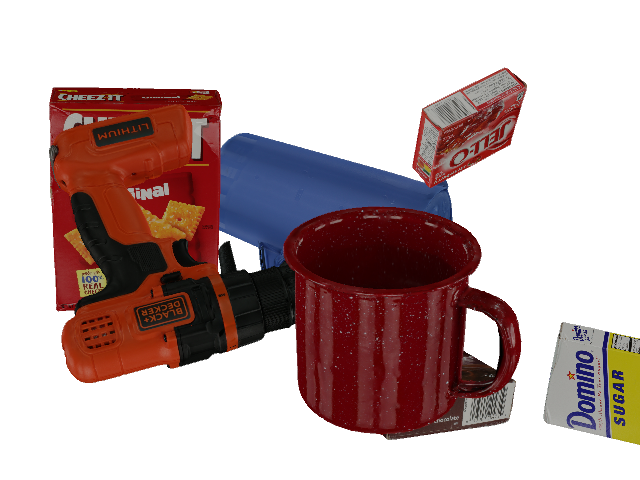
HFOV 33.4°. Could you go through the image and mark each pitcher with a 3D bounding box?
[{"bbox_3d":[0.000,-0.017,1.086,0.243,0.145,0.149,20,26,22],"label":"pitcher"}]

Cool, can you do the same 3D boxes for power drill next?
[{"bbox_3d":[-0.101,-0.004,0.741,0.184,0.188,0.057,-14,-30,-14],"label":"power drill"}]

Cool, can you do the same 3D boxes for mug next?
[{"bbox_3d":[0.040,0.041,0.512,0.117,0.081,0.093,12,28,25],"label":"mug"}]

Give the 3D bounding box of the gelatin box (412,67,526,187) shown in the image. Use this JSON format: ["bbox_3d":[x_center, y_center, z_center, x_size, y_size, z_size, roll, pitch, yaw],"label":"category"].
[{"bbox_3d":[0.120,-0.091,0.862,0.089,0.030,0.073,-28,-29,-20],"label":"gelatin box"}]

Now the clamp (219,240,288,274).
[{"bbox_3d":[-0.081,0.056,1.252,0.120,0.039,0.171,-5,37,18],"label":"clamp"}]

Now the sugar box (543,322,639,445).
[{"bbox_3d":[0.299,0.140,0.978,0.176,0.093,0.048,10,22,13],"label":"sugar box"}]

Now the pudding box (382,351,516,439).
[{"bbox_3d":[0.078,0.114,0.820,0.113,0.039,0.090,-1,15,-27],"label":"pudding box"}]

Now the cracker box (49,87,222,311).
[{"bbox_3d":[-0.182,-0.039,1.057,0.164,0.214,0.072,-1,21,-11],"label":"cracker box"}]
